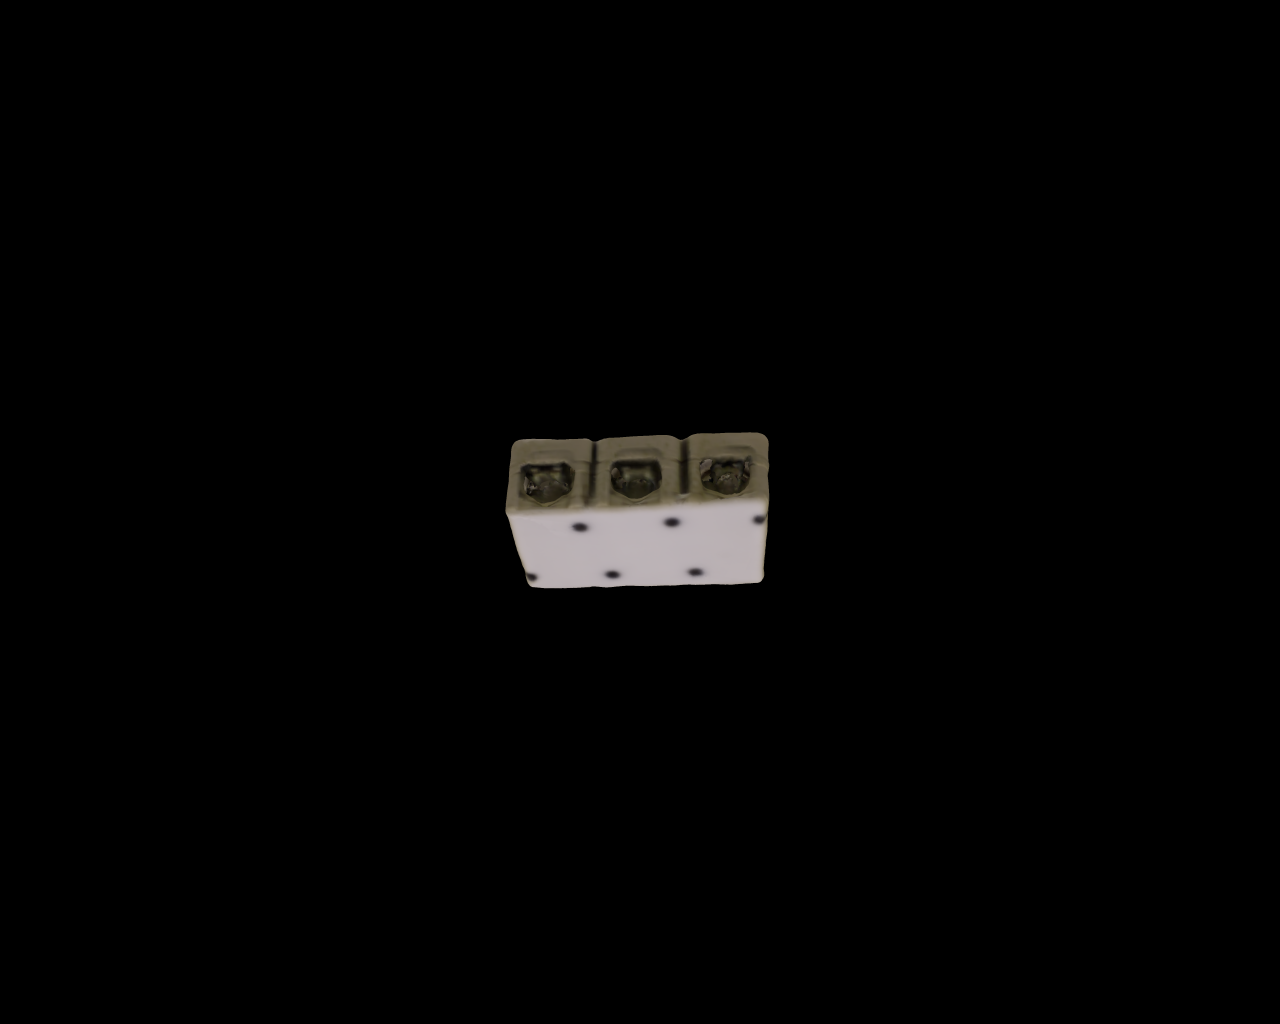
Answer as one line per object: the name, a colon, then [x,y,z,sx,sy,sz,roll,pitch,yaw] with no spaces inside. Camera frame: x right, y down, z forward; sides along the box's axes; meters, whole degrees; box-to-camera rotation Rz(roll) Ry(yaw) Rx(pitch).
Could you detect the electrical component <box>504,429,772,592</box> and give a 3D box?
electrical component: [0.001,-0.003,0.650,0.150,0.062,0.089,-2,-35,2]
